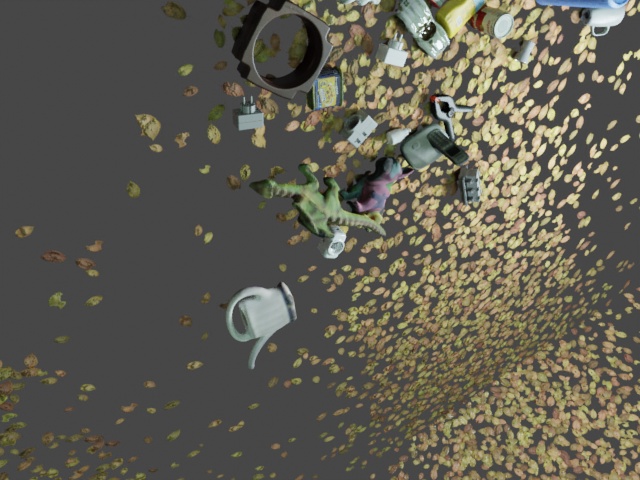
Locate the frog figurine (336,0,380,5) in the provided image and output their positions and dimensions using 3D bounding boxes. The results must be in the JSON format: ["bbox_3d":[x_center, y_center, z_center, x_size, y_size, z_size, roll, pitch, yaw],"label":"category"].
[{"bbox_3d":[0.087,-0.594,1.179,0.157,0.123,0.138,36,81,-30],"label":"frog figurine"}]

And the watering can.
[{"bbox_3d":[-0.179,0.265,1.651,0.225,0.106,0.339,-22,131,-15],"label":"watering can"}]

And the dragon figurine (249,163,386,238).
[{"bbox_3d":[0.004,-0.070,1.385,0.409,0.248,0.120,29,121,-6],"label":"dragon figurine"}]
